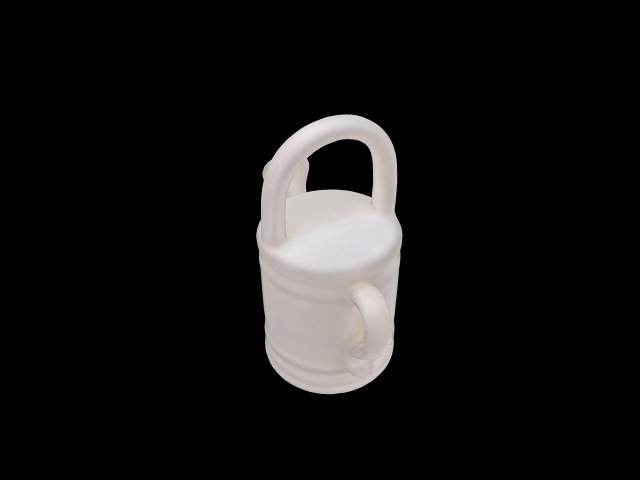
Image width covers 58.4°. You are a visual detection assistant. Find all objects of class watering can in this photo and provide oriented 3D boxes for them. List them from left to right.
[{"bbox_3d":[0.002,0.002,0.399,0.101,0.194,0.172,-30,46,-34],"label":"watering can"}]
